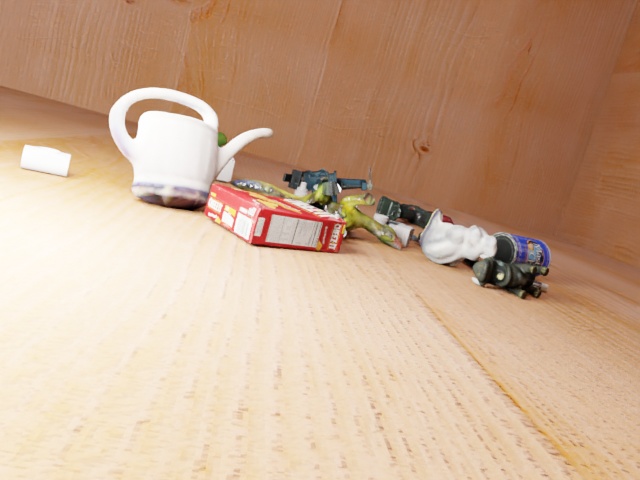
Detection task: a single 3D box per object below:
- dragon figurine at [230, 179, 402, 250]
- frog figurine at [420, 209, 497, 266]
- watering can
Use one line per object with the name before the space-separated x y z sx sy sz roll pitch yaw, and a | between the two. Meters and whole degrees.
dragon figurine | 0.004 -0.062 1.225 0.411 0.123 0.241 19 -7 7
frog figurine | 0.314 0.013 1.170 0.161 0.124 0.134 35 -27 28
watering can | -0.239 -0.167 1.011 0.347 0.225 0.104 8 -7 -40
